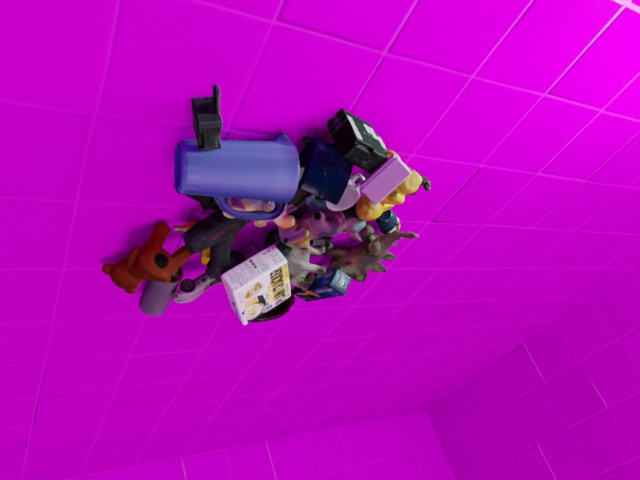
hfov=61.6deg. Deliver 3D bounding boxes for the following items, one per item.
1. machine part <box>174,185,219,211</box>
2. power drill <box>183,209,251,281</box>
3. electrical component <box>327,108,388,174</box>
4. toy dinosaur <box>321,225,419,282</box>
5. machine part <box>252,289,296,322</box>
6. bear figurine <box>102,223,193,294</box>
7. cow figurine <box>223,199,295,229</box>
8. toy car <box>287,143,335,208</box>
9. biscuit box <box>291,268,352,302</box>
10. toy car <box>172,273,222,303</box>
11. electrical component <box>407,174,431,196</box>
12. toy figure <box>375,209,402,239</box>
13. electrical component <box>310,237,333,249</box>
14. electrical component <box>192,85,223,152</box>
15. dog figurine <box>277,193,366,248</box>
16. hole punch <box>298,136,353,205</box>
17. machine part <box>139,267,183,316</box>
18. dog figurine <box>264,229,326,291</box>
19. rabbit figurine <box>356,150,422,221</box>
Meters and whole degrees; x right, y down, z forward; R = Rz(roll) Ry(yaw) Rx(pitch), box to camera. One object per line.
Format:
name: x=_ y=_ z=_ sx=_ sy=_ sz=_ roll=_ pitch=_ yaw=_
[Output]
machine part: x=-0.264 y=-0.105 z=1.206 sx=0.084 sy=0.039 sz=0.138 roll=-31 pitch=149 yaw=25
power drill: x=-0.214 y=-0.002 z=1.311 sx=0.232 sy=0.086 sz=0.207 roll=-28 pitch=153 yaw=-26
electrical component: x=0.088 y=-0.211 z=1.175 sx=0.134 sy=0.115 sz=0.058 roll=19 pitch=133 yaw=-44
toy dinosaur: x=0.090 y=0.070 z=1.599 sx=0.472 sy=0.105 sz=0.198 roll=-23 pitch=151 yaw=30
machine part: x=-0.168 y=0.198 z=1.700 sx=0.179 sy=0.056 sz=0.179 roll=-15 pitch=149 yaw=-10
bear figurine: x=-0.424 y=0.055 z=1.303 sx=0.196 sy=0.132 sz=0.120 roll=-17 pitch=124 yaw=43
cow figurine: x=-0.132 y=-0.083 z=1.231 sx=0.167 sy=0.098 sz=0.068 roll=16 pitch=157 yaw=-29
toy car: x=-0.025 y=-0.155 z=1.251 sx=0.089 sy=0.053 sz=0.202 roll=33 pitch=117 yaw=-33
biscuit box: x=0.002 y=0.130 z=1.534 sx=0.062 sy=0.059 sz=0.203 roll=36 pitch=151 yaw=-23
toy car: x=-0.302 y=0.109 z=1.433 sx=0.202 sy=0.056 sz=0.073 roll=-32 pitch=171 yaw=-29
electrical component: x=0.244 y=-0.144 z=1.429 sx=0.102 sy=0.045 sz=0.078 roll=2 pitch=140 yaw=-32
toy figure: x=0.201 y=-0.042 z=1.546 sx=0.058 sy=0.064 sz=0.154 roll=-59 pitch=154 yaw=-11
electrical component: x=-0.003 y=-0.004 z=1.455 sx=0.063 sy=0.094 sz=0.021 roll=-5 pitch=124 yaw=-26
electrical component: x=-0.211 y=-0.232 z=1.009 sx=0.048 sy=0.075 sz=0.119 roll=-10 pitch=151 yaw=-17
dog figurine: x=0.018 y=-0.039 z=1.404 sx=0.191 sy=0.108 sz=0.219 roll=-39 pitch=146 yaw=25
hole punch: x=0.008 y=-0.149 z=1.167 sx=0.142 sy=0.092 sz=0.115 roll=22 pitch=113 yaw=-28
machine part: x=-0.425 y=0.128 z=1.428 sx=0.079 sy=0.079 sz=0.243 roll=3 pitch=142 yaw=-33
dog figurine: x=-0.100 y=0.049 z=1.494 sx=0.190 sy=0.121 sz=0.172 roll=26 pitch=125 yaw=-32
rabbit figurine: x=0.150 y=-0.119 z=1.335 sx=0.173 sy=0.122 sz=0.162 roll=-50 pitch=180 yaw=-5
